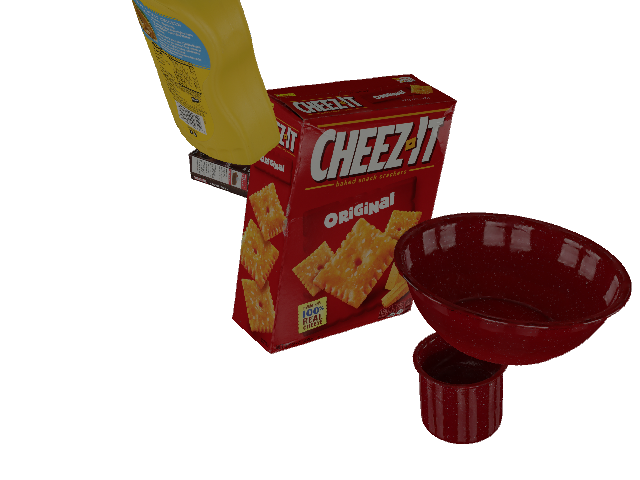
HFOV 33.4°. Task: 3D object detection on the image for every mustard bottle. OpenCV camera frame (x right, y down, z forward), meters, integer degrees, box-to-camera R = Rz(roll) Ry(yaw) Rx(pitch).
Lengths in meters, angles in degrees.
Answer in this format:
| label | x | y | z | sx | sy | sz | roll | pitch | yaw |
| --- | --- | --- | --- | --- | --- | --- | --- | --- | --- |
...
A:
| label | x | y | z | sx | sy | sz | roll | pitch | yaw |
| --- | --- | --- | --- | --- | --- | --- | --- | --- | --- |
| mustard bottle | -0.086 | -0.143 | 0.732 | 0.058 | 0.191 | 0.096 | -40 | 52 | -20 |

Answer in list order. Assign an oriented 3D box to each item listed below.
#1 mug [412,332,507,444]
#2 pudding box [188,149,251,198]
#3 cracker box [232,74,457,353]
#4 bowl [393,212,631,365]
| label | x | y | z | sx | sy | sz | roll | pitch | yaw |
| --- | --- | --- | --- | --- | --- | --- | --- | --- | --- |
| mug | 0.144 | 0.140 | 1.067 | 0.093 | 0.081 | 0.117 | 8 | 35 | 21 |
| pudding box | -0.090 | -0.099 | 1.287 | 0.090 | 0.039 | 0.113 | 19 | 38 | 25 |
| cracker box | 0.019 | -0.024 | 0.906 | 0.163 | 0.214 | 0.072 | -12 | 35 | -36 |
| bowl | 0.129 | 0.039 | 0.740 | 0.162 | 0.055 | 0.162 | 3 | 27 | -2 |
